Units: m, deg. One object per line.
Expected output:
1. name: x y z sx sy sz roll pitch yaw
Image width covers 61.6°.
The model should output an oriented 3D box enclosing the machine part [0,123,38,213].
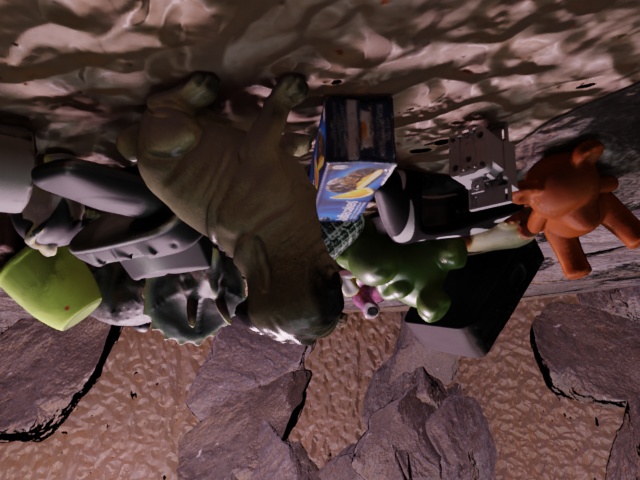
1. machine part: -0.318 -0.067 0.412 0.243 0.079 0.079 5 166 -42

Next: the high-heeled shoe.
1. high-heeled shoe: 0.160 -0.046 0.639 0.145 0.086 0.248 -10 172 23

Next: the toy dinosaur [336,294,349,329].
1. toy dinosaur: -0.024 0.110 1.192 0.199 0.105 0.471 21 175 28

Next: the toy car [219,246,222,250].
1. toy car: -0.124 -0.012 0.779 0.202 0.056 0.073 -15 170 30

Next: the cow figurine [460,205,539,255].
1. cow figurine: 0.228 -0.012 0.817 0.195 0.085 0.127 -13 165 20

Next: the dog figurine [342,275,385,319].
1. dog figurine: 0.088 0.056 1.054 0.108 0.191 0.219 -38 -167 4

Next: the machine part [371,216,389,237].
1. machine part: 0.099 -0.020 0.850 0.084 0.039 0.139 10 166 -22

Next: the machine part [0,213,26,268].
1. machine part: -0.451 -0.012 0.626 0.201 0.087 0.201 -1 169 -14

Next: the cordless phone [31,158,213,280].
1. cordless phone: -0.195 -0.023 0.491 0.147 0.088 0.184 -9 164 26

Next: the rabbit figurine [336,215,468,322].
1. rabbit figurine: 0.096 0.021 0.726 0.159 0.121 0.170 32 -169 39

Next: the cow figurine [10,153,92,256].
1. cow figurine: -0.284 -0.025 0.578 0.068 0.098 0.167 -6 170 -15

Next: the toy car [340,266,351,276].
1. toy car: 0.060 0.033 0.869 0.202 0.053 0.089 -8 163 -21

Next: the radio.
1. radio: 0.249 0.073 0.855 0.131 0.229 0.073 3 138 54

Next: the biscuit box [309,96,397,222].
1. biscuit box: 0.024 -0.069 0.529 0.059 0.063 0.202 -1 168 -5

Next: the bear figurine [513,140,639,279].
1. bear figurine: 0.308 -0.034 0.635 0.120 0.132 0.195 -35 161 19

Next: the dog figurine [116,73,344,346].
1. dog figurine: -0.072 -0.014 0.408 0.172 0.190 0.121 -7 156 10

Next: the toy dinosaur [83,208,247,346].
1. toy dinosaur: -0.253 0.051 0.723 0.405 0.192 0.131 -11 164 29
